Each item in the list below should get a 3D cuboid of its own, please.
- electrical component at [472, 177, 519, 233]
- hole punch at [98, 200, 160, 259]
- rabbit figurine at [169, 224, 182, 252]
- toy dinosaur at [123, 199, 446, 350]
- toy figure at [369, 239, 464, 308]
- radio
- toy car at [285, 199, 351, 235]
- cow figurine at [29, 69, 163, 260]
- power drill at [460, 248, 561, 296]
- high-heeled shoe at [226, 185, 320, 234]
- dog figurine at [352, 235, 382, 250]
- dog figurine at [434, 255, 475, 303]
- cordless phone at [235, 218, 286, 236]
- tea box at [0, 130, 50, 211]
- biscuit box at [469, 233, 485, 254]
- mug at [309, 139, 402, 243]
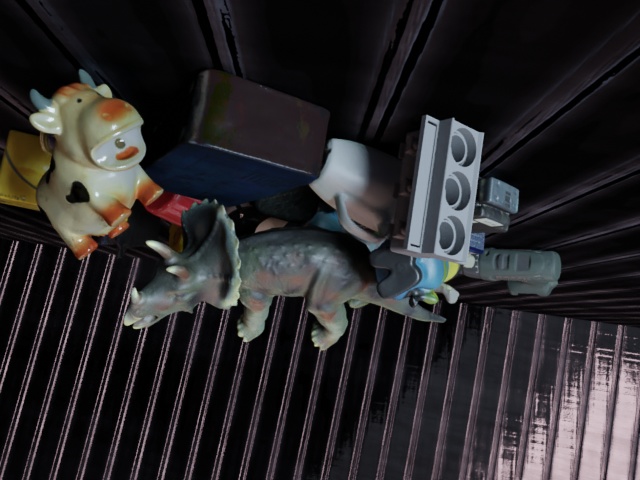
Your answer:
[{"bbox_3d":[0.168,-0.045,0.656,0.115,0.058,0.134,13,170,-40],"label":"electrical component"},{"bbox_3d":[-0.334,-0.047,0.898,0.092,0.142,0.116,11,-177,11],"label":"hole punch"},{"bbox_3d":[-0.245,0.010,1.200,0.173,0.121,0.162,12,175,-28],"label":"rabbit figurine"},{"bbox_3d":[-0.021,0.040,0.658,0.405,0.131,0.192,-1,145,-8],"label":"toy dinosaur"},{"bbox_3d":[0.114,0.026,0.613,0.089,0.082,0.180,10,-173,20],"label":"toy figure"},{"bbox_3d":[-0.104,-0.092,0.557,0.131,0.073,0.230,14,168,-30],"label":"radio"},{"bbox_3d":[-0.002,-0.002,0.787,0.103,0.109,0.161,46,-173,-1],"label":"toy car"},{"bbox_3d":[-0.220,-0.072,0.515,0.127,0.085,0.195,49,138,-9],"label":"cow figurine"},{"bbox_3d":[0.391,0.061,1.122,0.232,0.086,0.207,-2,159,39],"label":"power drill"},{"bbox_3d":[-0.065,-0.082,0.708,0.086,0.145,0.248,9,143,-28],"label":"high-heeled shoe"},{"bbox_3d":[0.086,0.004,0.915,0.219,0.192,0.108,-17,132,5],"label":"dog figurine"},{"bbox_3d":[0.177,0.033,1.054,0.172,0.121,0.191,42,168,-32],"label":"dog figurine"},{"bbox_3d":[-0.107,-0.014,0.857,0.147,0.088,0.184,9,-171,-2],"label":"cordless phone"},{"bbox_3d":[-0.357,-0.083,0.765,0.169,0.098,0.068,10,172,-25],"label":"tea box"},{"bbox_3d":[0.156,-0.027,0.771,0.202,0.062,0.059,15,169,-38],"label":"biscuit box"},{"bbox_3d":[0.039,-0.053,0.578,0.107,0.109,0.081,25,150,-21],"label":"mug"}]
